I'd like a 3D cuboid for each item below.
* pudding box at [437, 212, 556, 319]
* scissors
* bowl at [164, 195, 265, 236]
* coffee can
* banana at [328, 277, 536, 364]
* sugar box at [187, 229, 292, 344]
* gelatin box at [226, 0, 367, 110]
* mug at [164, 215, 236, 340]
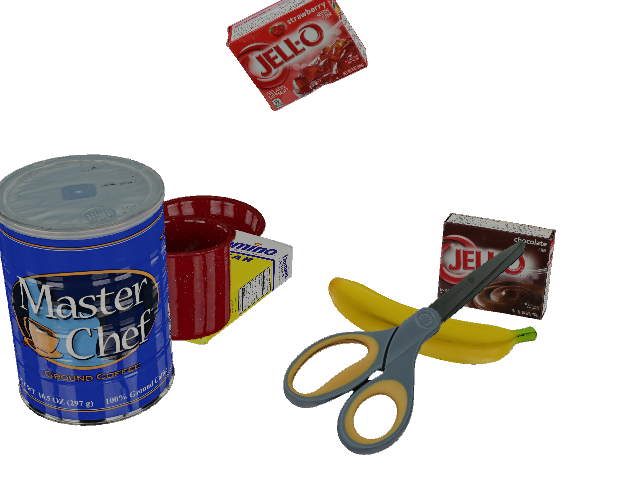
[{"bbox_3d":[0.180,0.025,1.097,0.114,0.090,0.039,9,23,16],"label":"pudding box"},{"bbox_3d":[0.074,0.075,0.720,0.201,0.096,0.016,-23,-29,-10],"label":"scissors"},{"bbox_3d":[-0.150,0.002,1.331,0.162,0.055,0.162,1,28,-1],"label":"bowl"},{"bbox_3d":[-0.147,0.030,0.675,0.103,0.140,0.103,1,29,-1],"label":"coffee can"},{"bbox_3d":[0.082,0.072,0.925,0.198,0.037,0.069,15,14,26],"label":"banana"},{"bbox_3d":[-0.111,0.043,1.119,0.093,0.048,0.176,15,31,24],"label":"sugar box"},{"bbox_3d":[-0.018,-0.151,0.838,0.089,0.030,0.073,-23,-51,18],"label":"gelatin box"},{"bbox_3d":[-0.128,0.033,0.894,0.117,0.081,0.093,-4,21,-12],"label":"mug"}]
